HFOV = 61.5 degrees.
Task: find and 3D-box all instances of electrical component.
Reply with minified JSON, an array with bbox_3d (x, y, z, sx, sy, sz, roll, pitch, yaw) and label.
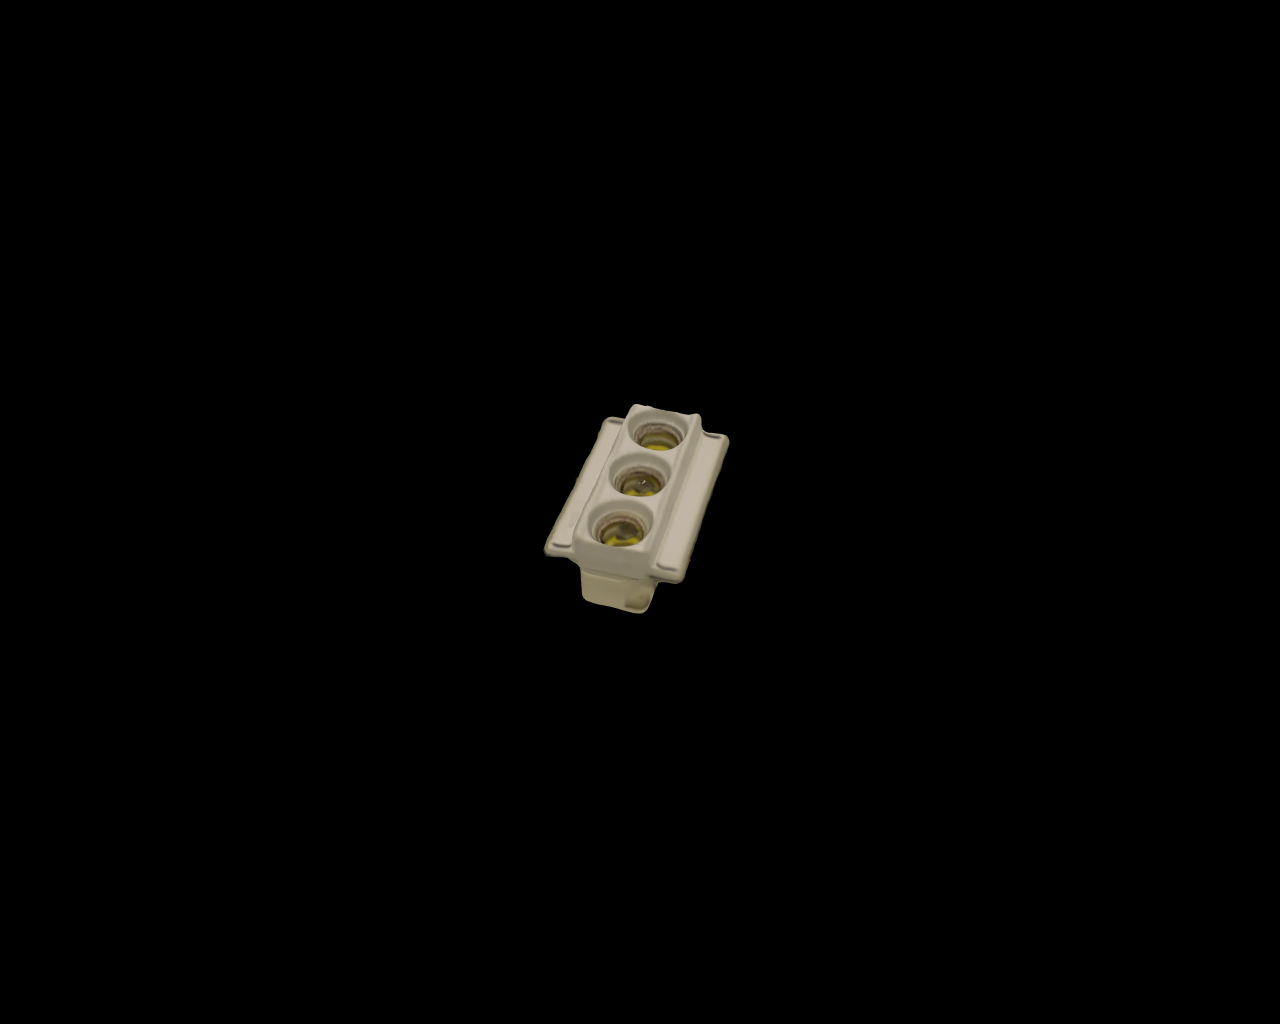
[{"bbox_3d":[0.001,-0.003,0.650,0.079,0.063,0.121,11,47,11],"label":"electrical component"}]
